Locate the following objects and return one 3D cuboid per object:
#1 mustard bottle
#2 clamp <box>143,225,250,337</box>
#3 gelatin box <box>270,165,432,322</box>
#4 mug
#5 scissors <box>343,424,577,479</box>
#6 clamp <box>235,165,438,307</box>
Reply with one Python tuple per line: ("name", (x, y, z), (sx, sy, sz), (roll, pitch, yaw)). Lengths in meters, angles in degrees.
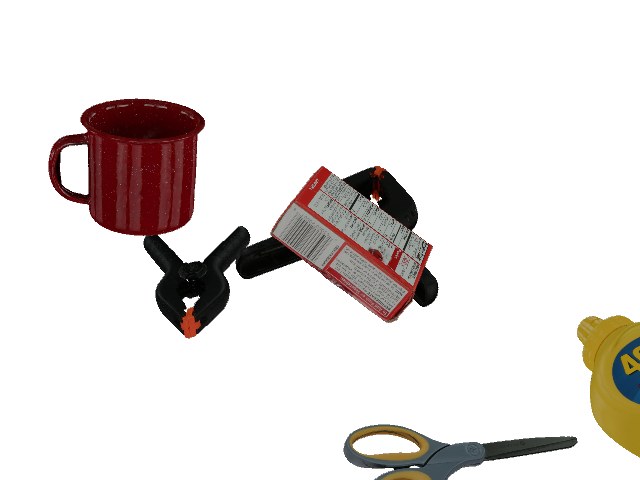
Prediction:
("mustard bottle", (0.214, 0.096, 0.617), (0.096, 0.058, 0.192), (-19, 31, -19))
("clamp", (-0.128, 0.038, 1.165), (0.120, 0.039, 0.171), (-13, 40, -4))
("gelatin box", (0.020, 0.001, 0.637), (0.089, 0.030, 0.073), (37, 24, -2))
("mug", (-0.148, -0.055, 0.817), (0.117, 0.081, 0.093), (-4, 28, -19))
("scissors", (0.119, 0.191, 0.879), (0.201, 0.016, 0.096), (6, 43, -2))
("clamp", (0.041, -0.008, 0.921), (0.165, 0.036, 0.209), (13, 30, 17))
